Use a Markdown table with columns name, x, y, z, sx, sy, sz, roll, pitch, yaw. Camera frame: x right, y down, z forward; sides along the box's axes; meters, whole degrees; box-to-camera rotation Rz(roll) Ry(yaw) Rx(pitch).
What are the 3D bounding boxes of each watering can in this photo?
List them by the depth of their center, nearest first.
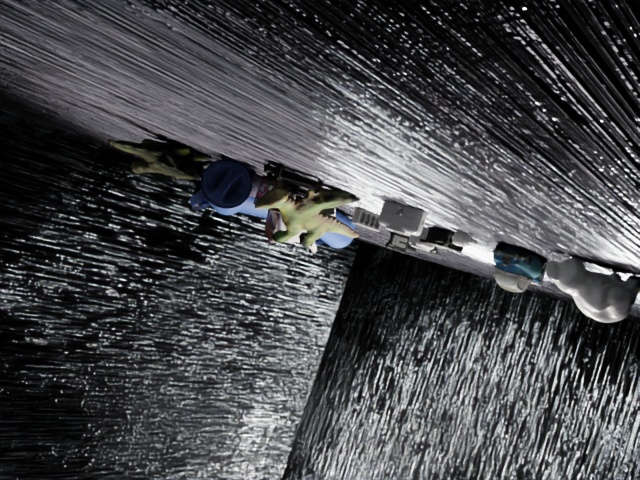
| name | x | y | z | sx | sy | sz | roll | pitch | yaw |
| --- | --- | --- | --- | --- | --- | --- | --- | --- | --- |
| watering can | -0.071 | -0.033 | 1.667 | 0.225 | 0.106 | 0.340 | -6 | 151 | -16 |

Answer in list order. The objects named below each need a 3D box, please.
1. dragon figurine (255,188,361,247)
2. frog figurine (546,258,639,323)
| name | x | y | z | sx | sy | sz | roll | pitch | yaw |
| --- | --- | --- | --- | --- | --- | --- | --- | --- | --- |
| dragon figurine | 0.004 | -0.066 | 1.318 | 0.410 | 0.124 | 0.240 | 6 | 164 | -34 |
| frog figurine | 0.536 | 0.101 | 1.036 | 0.159 | 0.121 | 0.139 | 7 | -162 | -2 |
